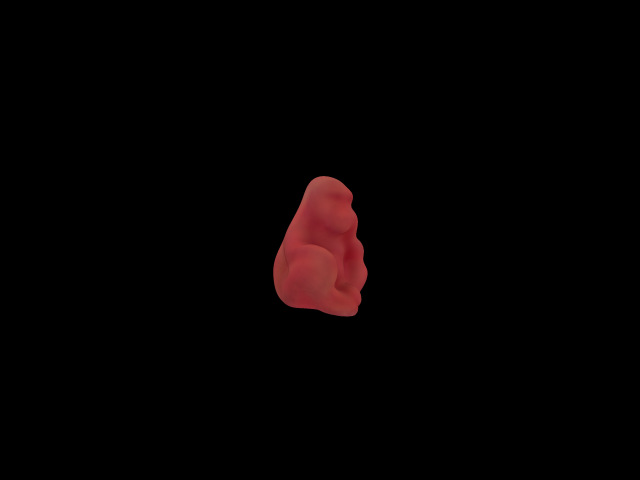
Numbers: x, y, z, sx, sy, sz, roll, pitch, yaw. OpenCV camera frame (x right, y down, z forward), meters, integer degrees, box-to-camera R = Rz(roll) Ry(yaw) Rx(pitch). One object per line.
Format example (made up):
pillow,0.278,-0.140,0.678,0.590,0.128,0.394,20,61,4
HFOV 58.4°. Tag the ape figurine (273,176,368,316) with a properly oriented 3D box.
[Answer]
ape figurine,0.004,0.001,0.400,0.075,0.092,0.078,4,6,44
